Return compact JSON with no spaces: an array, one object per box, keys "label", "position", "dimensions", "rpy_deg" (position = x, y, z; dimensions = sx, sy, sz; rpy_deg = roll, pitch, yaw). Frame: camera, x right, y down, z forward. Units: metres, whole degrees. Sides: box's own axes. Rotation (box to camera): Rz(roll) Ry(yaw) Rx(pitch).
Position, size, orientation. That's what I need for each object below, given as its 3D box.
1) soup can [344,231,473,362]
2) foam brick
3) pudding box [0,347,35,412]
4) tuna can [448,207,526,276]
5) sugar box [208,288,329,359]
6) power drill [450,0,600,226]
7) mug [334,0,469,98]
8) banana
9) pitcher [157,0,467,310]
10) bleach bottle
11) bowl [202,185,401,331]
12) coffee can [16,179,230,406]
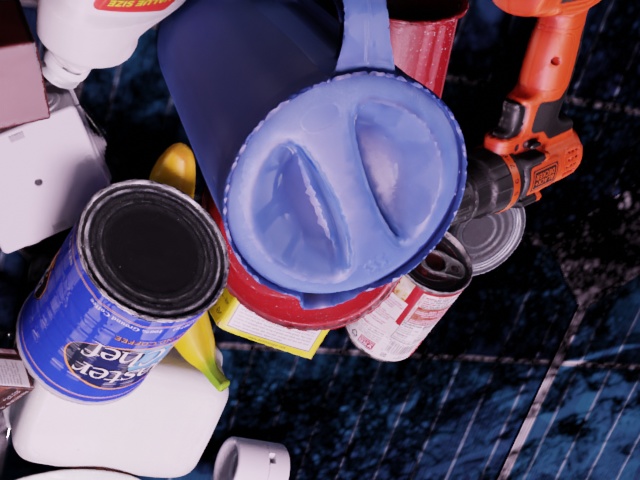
[{"label":"soup can","position":[0.067,0.043,0.841],"dimensions":[0.068,0.068,0.102],"rpy_deg":[4,141,-24]},{"label":"foam brick","position":[-0.199,-0.107,0.652],"dimensions":[0.051,0.078,0.053],"rpy_deg":[-14,125,-16]},{"label":"pudding box","position":[-0.274,0.114,0.749],"dimensions":[0.114,0.039,0.089],"rpy_deg":[-35,157,18]},{"label":"tuna can","position":[0.123,-0.014,0.869],"dimensions":[0.086,0.034,0.086],"rpy_deg":[-10,124,-16]},{"label":"sugar box","position":[-0.005,0.001,0.820],"dimensions":[0.093,0.048,0.176],"rpy_deg":[22,106,-32]},{"label":"power drill","position":[0.140,-0.108,0.770],"dimensions":[0.184,0.057,0.188],"rpy_deg":[-24,133,-43]},{"label":"mug","position":[0.055,-0.137,0.740],"dimensions":[0.117,0.093,0.081],"rpy_deg":[-36,144,-45]},{"label":"banana","position":[-0.100,0.015,0.779],"dimensions":[0.037,0.070,0.198],"rpy_deg":[-36,128,-42]},{"label":"pitcher","position":[-0.020,-0.089,0.632],"dimensions":[0.149,0.243,0.144],"rpy_deg":[-42,126,7]},{"label":"bleach bottle","position":[-0.091,-0.184,0.632],"dimensions":[0.102,0.068,0.251],"rpy_deg":[-2,144,-48]},{"label":"bowl","position":[-0.017,-0.009,0.745],"dimensions":[0.162,0.055,0.162],"rpy_deg":[3,99,16]},{"label":"coffee can","position":[-0.136,0.039,0.720],"dimensions":[0.102,0.103,0.141],"rpy_deg":[11,146,-27]}]
